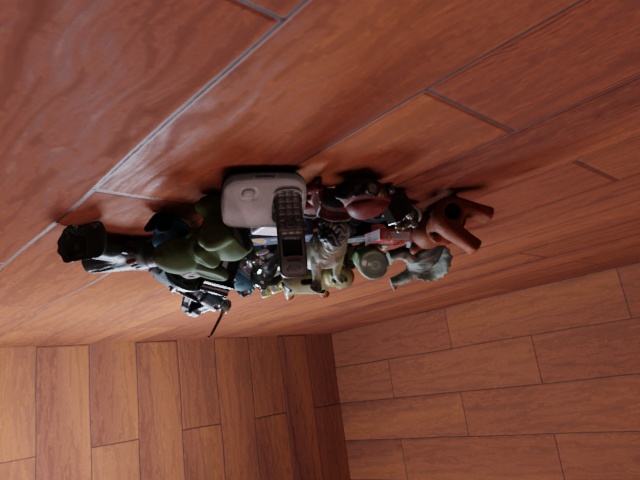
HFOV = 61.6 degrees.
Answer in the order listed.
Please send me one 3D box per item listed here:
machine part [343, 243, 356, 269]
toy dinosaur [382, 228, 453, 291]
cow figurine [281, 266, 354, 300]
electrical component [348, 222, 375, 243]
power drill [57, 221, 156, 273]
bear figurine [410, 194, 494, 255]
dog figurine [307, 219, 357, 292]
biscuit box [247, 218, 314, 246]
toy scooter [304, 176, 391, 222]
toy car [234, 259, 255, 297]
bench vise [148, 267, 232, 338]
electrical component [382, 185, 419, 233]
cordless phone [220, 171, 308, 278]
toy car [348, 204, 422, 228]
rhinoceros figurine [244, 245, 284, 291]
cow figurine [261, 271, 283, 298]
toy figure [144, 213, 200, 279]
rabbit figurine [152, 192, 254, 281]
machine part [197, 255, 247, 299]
[{"bbox_3d":[0.020,0.063,1.481,0.243,0.079,0.079,-22,159,41],"label":"machine part"},{"bbox_3d":[0.261,0.025,1.412,0.192,0.131,0.404,-20,160,-1],"label":"toy dinosaur"},{"bbox_3d":[-0.008,0.096,1.397,0.195,0.085,0.127,-3,149,8],"label":"cow figurine"},{"bbox_3d":[0.101,-0.023,1.265,0.119,0.048,0.074,-5,165,-5],"label":"electrical component"},{"bbox_3d":[-0.416,0.017,1.116,0.232,0.086,0.207,-8,173,12],"label":"power drill"},{"bbox_3d":[0.281,-0.019,1.197,0.132,0.120,0.195,26,160,5],"label":"bear figurine"},{"bbox_3d":[0.001,-0.004,1.216,0.121,0.173,0.190,-25,136,-40],"label":"dog figurine"},{"bbox_3d":[-0.117,-0.024,1.126,0.203,0.059,0.063,-4,164,-13],"label":"biscuit box"},{"bbox_3d":[0.036,-0.079,0.979,0.184,0.075,0.135,-5,164,9],"label":"toy scooter"},{"bbox_3d":[-0.202,0.070,1.386,0.103,0.109,0.161,-34,150,2],"label":"toy car"},{"bbox_3d":[-0.276,0.085,1.251,0.240,0.223,0.129,-41,-170,38],"label":"bench vise"},{"bbox_3d":[0.155,-0.062,1.067,0.078,0.102,0.045,-26,-178,-30],"label":"electrical component"},{"bbox_3d":[-0.092,-0.023,0.909,0.147,0.184,0.089,-4,169,-18],"label":"cordless phone"},{"bbox_3d":[0.135,-0.057,1.143,0.201,0.056,0.074,7,166,-40],"label":"toy car"},{"bbox_3d":[-0.135,0.044,1.290,0.112,0.073,0.190,-21,147,-23],"label":"rhinoceros figurine"},{"bbox_3d":[-0.113,0.100,1.561,0.068,0.098,0.167,-25,176,38],"label":"cow figurine"},{"bbox_3d":[-0.280,0.010,1.089,0.082,0.089,0.180,29,156,34],"label":"toy figure"},{"bbox_3d":[-0.222,0.009,1.002,0.170,0.121,0.159,-22,152,8],"label":"rabbit figurine"},{"bbox_3d":[-0.210,0.065,1.168,0.084,0.039,0.138,25,114,-18],"label":"machine part"}]
